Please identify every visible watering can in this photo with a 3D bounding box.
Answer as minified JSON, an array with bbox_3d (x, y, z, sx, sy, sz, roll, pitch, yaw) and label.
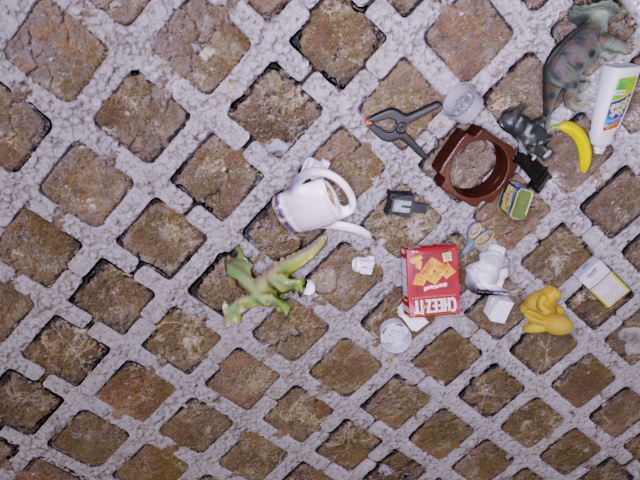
[{"bbox_3d":[0.004,-0.073,1.452,0.223,0.106,0.341,-18,139,17],"label":"watering can"}]

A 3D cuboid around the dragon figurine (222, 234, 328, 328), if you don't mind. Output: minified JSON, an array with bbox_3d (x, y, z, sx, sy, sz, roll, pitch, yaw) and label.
[{"bbox_3d":[-0.167,0.102,1.519,0.242,0.124,0.405,26,108,-8],"label":"dragon figurine"}]

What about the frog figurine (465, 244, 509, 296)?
[{"bbox_3d":[0.524,0.093,1.616,0.137,0.121,0.161,4,77,0],"label":"frog figurine"}]
